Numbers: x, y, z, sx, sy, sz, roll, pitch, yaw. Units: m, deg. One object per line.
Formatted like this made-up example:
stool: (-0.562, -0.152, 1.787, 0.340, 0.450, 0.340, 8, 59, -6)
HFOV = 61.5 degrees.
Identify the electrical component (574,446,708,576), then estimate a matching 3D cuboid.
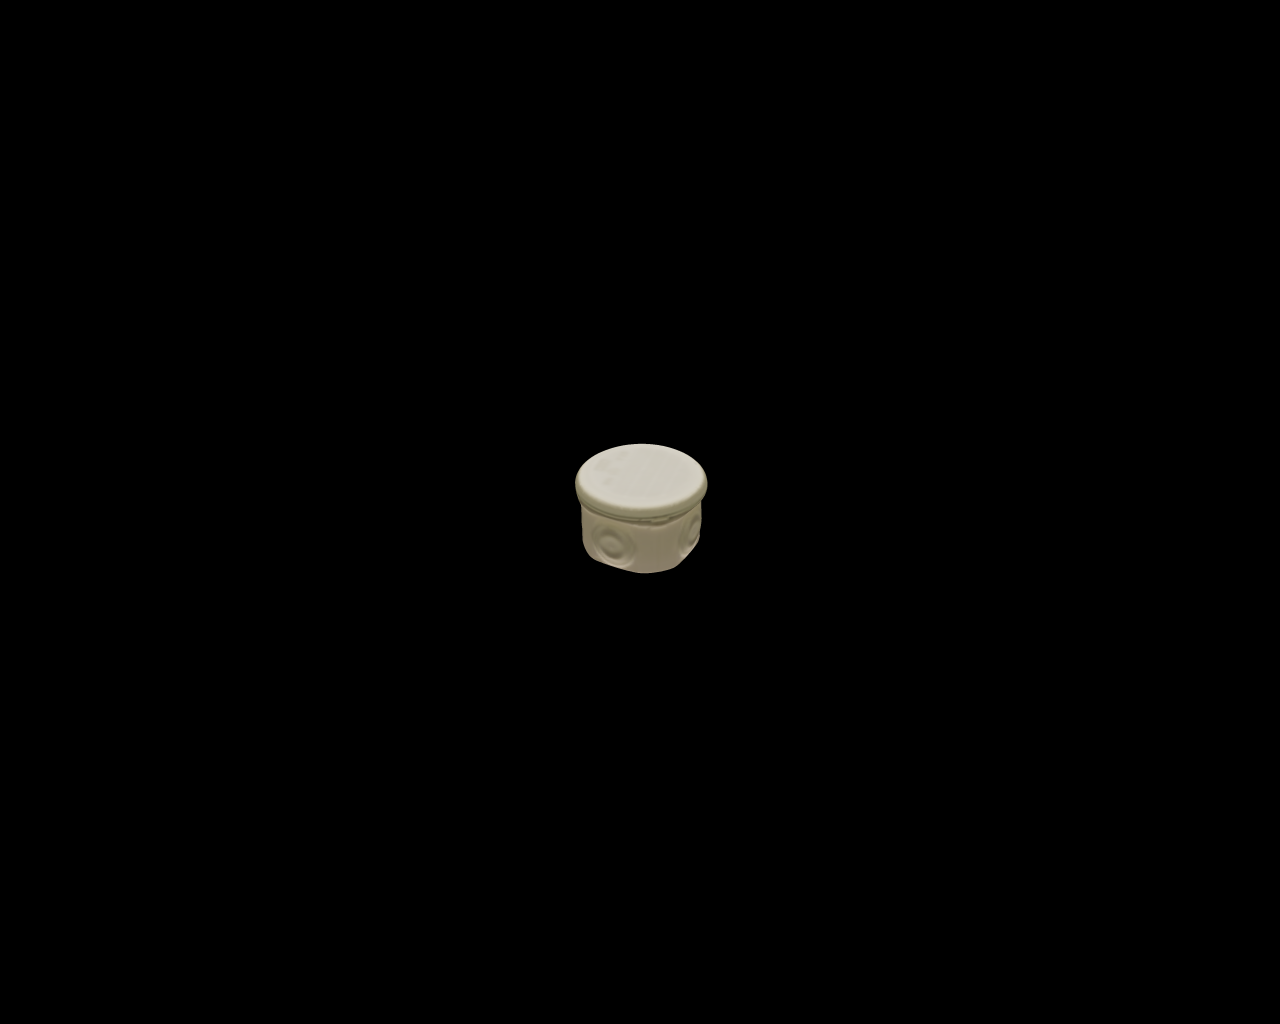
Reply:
electrical component: (0.001, -0.003, 0.650, 0.080, 0.050, 0.080, 0, 33, 0)
